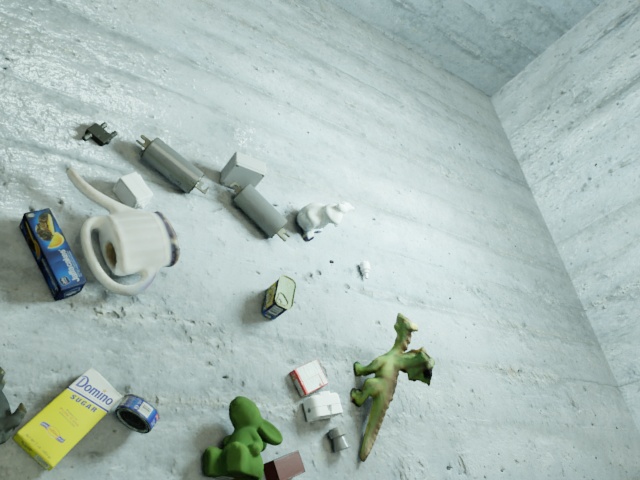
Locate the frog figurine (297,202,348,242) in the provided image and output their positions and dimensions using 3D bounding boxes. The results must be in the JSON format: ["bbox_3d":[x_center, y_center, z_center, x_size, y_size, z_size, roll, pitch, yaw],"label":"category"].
[{"bbox_3d":[0.005,-0.085,1.683,0.138,0.156,0.124,-12,66,-46],"label":"frog figurine"}]

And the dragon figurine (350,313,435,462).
[{"bbox_3d":[0.213,0.389,1.435,0.121,0.239,0.421,35,40,-24],"label":"dragon figurine"}]

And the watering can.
[{"bbox_3d":[-0.474,-0.031,1.255,0.225,0.102,0.352,-8,67,-46],"label":"watering can"}]
